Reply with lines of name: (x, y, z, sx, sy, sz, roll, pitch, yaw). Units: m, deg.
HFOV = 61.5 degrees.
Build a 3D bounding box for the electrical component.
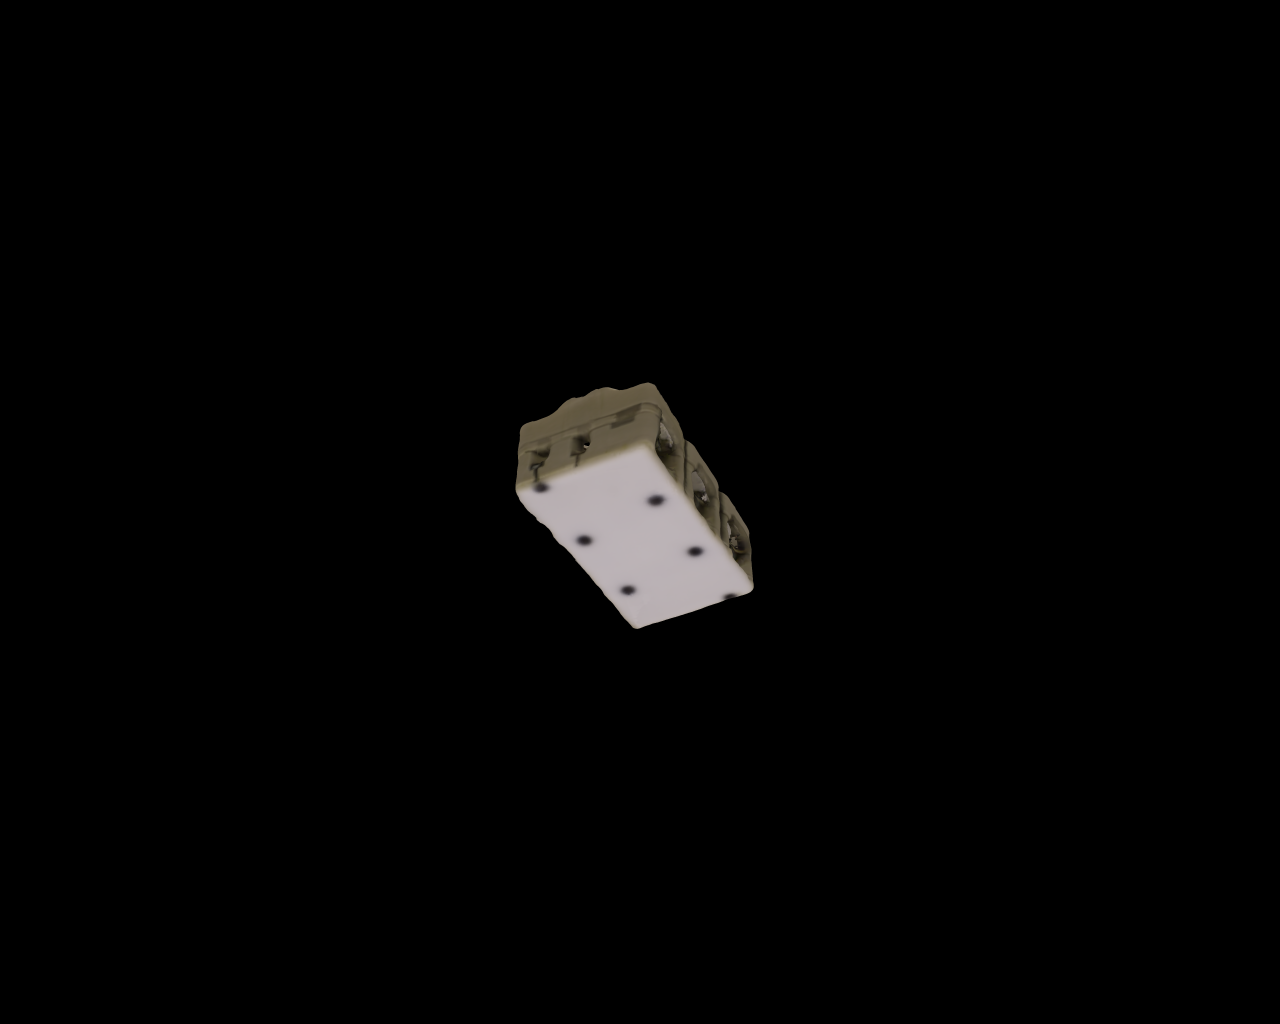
electrical component: (0.001, -0.003, 0.650, 0.089, 0.062, 0.150, -19, -46, 19)
